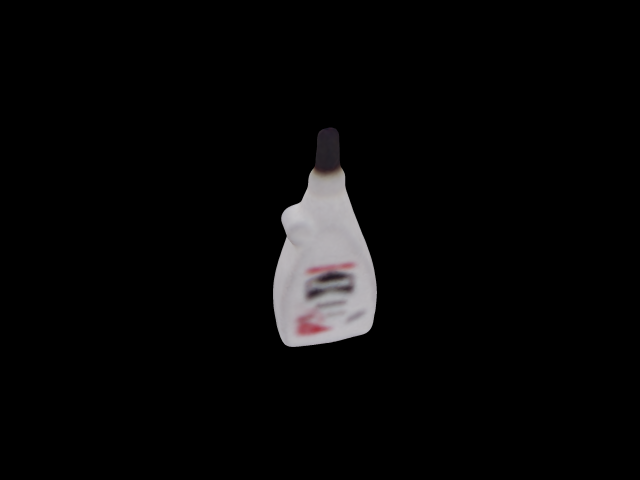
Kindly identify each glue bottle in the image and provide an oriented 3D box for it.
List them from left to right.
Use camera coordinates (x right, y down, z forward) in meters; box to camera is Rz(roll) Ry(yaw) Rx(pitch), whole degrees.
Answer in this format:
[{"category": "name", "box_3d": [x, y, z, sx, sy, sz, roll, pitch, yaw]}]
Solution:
[{"category": "glue bottle", "box_3d": [0.004, 0.001, 0.400, 0.078, 0.173, 0.037, -11, 39, -14]}]
